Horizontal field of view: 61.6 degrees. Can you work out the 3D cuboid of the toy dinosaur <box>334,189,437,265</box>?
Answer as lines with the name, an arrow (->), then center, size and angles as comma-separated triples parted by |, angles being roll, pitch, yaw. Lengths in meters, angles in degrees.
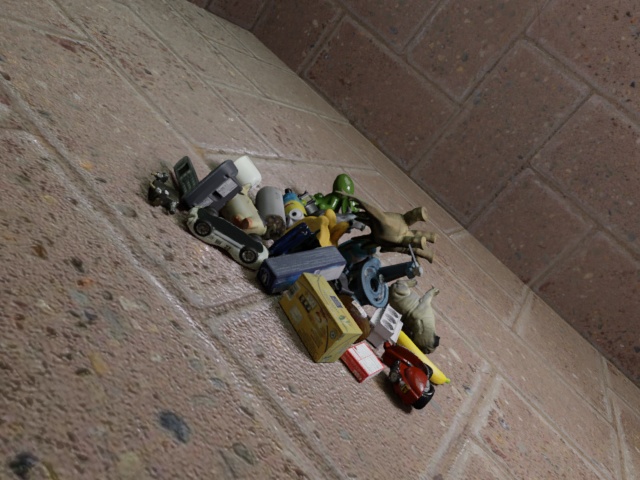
toy dinosaur -> 0.182, -0.023, 1.394 | 0.470, 0.199, 0.105 | 47, 47, -56

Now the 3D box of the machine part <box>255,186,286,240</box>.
machine part -> -0.131, -0.073, 1.409 | 0.079, 0.079, 0.243 | 31, 23, -22

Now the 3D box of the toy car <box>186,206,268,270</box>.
toy car -> -0.204, -0.007, 1.184 | 0.201, 0.056, 0.073 | 32, 29, -16

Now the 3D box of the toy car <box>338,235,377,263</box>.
toy car -> 0.115, 0.051, 1.562 | 0.161, 0.109, 0.103 | 20, 50, -66

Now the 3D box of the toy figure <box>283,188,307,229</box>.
toy figure -> -0.073, -0.075, 1.509 | 0.089, 0.082, 0.180 | 25, 23, -29

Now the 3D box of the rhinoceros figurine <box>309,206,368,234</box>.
rhinoceros figurine -> 0.054, -0.054, 1.545 | 0.190, 0.112, 0.073 | 4, 53, -37

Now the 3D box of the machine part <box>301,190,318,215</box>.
machine part -> -0.026, -0.079, 1.621 | 0.139, 0.084, 0.039 | 51, -20, 8

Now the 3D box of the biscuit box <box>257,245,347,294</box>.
biscuit box -> -0.040, 0.065, 1.212 | 0.202, 0.059, 0.063 | -9, 48, -37

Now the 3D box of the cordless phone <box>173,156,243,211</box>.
cordless phone -> -0.270, -0.156, 1.249 | 0.088, 0.146, 0.184 | 42, 11, -48

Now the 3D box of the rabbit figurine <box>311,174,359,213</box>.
rabbit figurine -> 0.048, -0.122, 1.679 | 0.159, 0.170, 0.121 | 46, 22, 18

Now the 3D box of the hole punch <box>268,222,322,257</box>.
hole punch -> -0.064, 0.012, 1.264 | 0.092, 0.142, 0.115 | 52, -5, 28

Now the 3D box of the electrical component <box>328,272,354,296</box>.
electrical component -> 0.030, 0.108, 1.315 | 0.047, 0.075, 0.119 | 24, 30, -37

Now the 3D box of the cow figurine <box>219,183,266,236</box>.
cow figurine -> -0.197, -0.083, 1.309 | 0.195, 0.085, 0.127 | 53, 23, 24

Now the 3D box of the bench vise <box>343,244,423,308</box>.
bench vise -> 0.158, 0.093, 1.364 | 0.223, 0.241, 0.128 | -37, 104, -54

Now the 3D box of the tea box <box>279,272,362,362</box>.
tea box -> -0.001, 0.160, 1.123 | 0.068, 0.098, 0.170 | 13, 35, -49

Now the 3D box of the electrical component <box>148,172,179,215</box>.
electrical component -> -0.340, -0.105, 1.165 | 0.078, 0.045, 0.102 | 28, 23, -23

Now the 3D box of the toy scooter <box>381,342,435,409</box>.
toy scooter -> 0.191, 0.294, 1.210 | 0.135, 0.075, 0.184 | 41, 18, 2

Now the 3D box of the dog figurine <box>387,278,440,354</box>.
dog figurine -> 0.241, 0.209, 1.456 | 0.172, 0.121, 0.191 | 8, 39, 9

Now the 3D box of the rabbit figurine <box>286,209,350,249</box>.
rabbit figurine -> -0.003, -0.004, 1.422 | 0.122, 0.162, 0.173 | 38, -1, 31
